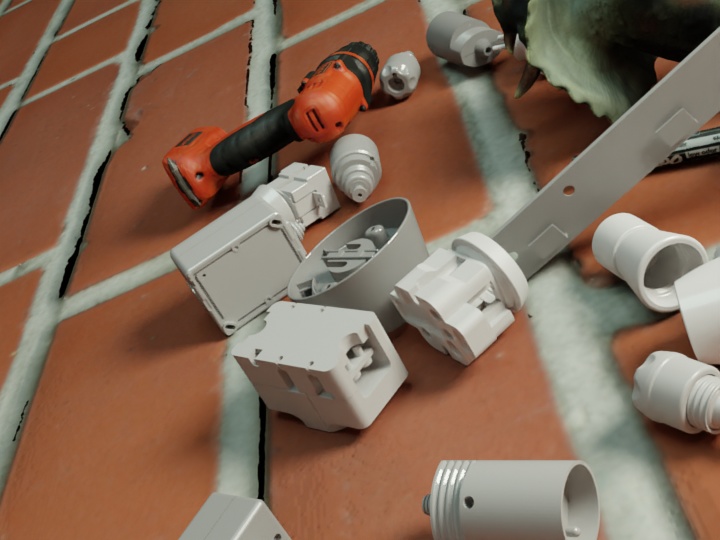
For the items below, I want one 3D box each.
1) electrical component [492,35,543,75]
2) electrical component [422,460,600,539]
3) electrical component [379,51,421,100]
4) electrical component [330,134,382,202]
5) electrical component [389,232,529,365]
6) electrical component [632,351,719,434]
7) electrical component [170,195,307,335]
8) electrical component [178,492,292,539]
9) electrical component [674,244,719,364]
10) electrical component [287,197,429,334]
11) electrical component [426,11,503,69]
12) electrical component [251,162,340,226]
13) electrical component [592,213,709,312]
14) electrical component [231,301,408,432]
[{"bbox_3d":[0.150,-0.197,0.901,0.079,0.043,0.077,-7,37,29],"label":"electrical component"},{"bbox_3d":[0.066,0.111,0.503,0.081,0.043,0.043,-7,37,34],"label":"electrical component"},{"bbox_3d":[0.039,-0.183,0.986,0.035,0.035,0.061,-14,30,24],"label":"electrical component"},{"bbox_3d":[-0.003,-0.077,0.853,0.040,0.040,0.078,-24,30,10],"label":"electrical component"},{"bbox_3d":[0.062,0.015,0.640,0.057,0.058,0.078,-41,31,-14],"label":"electrical component"},{"bbox_3d":[0.161,0.061,0.507,0.035,0.035,0.061,-42,35,-21],"label":"electrical component"},{"bbox_3d":[-0.083,-0.010,0.797,0.096,0.061,0.061,-35,30,-10],"label":"electrical component"},{"bbox_3d":[-0.055,0.154,0.536,0.077,0.047,0.065,-2,39,41],"label":"electrical component"},{"bbox_3d":[0.202,0.005,0.548,0.077,0.043,0.079,-18,31,19],"label":"electrical component"},{"bbox_3d":[0.000,0.000,0.708,0.099,0.064,0.099,-22,31,14],"label":"electrical component"},{"bbox_3d":[0.096,-0.203,0.958,0.043,0.043,0.081,-34,30,-7],"label":"electrical component"},{"bbox_3d":[-0.055,-0.055,0.860,0.055,0.048,0.066,-36,29,-27],"label":"electrical component"},{"bbox_3d":[0.160,-0.008,0.608,0.044,0.044,0.065,-31,25,-4],"label":"electrical component"},{"bbox_3d":[-0.023,0.059,0.646,0.089,0.055,0.050,5,44,44],"label":"electrical component"}]
